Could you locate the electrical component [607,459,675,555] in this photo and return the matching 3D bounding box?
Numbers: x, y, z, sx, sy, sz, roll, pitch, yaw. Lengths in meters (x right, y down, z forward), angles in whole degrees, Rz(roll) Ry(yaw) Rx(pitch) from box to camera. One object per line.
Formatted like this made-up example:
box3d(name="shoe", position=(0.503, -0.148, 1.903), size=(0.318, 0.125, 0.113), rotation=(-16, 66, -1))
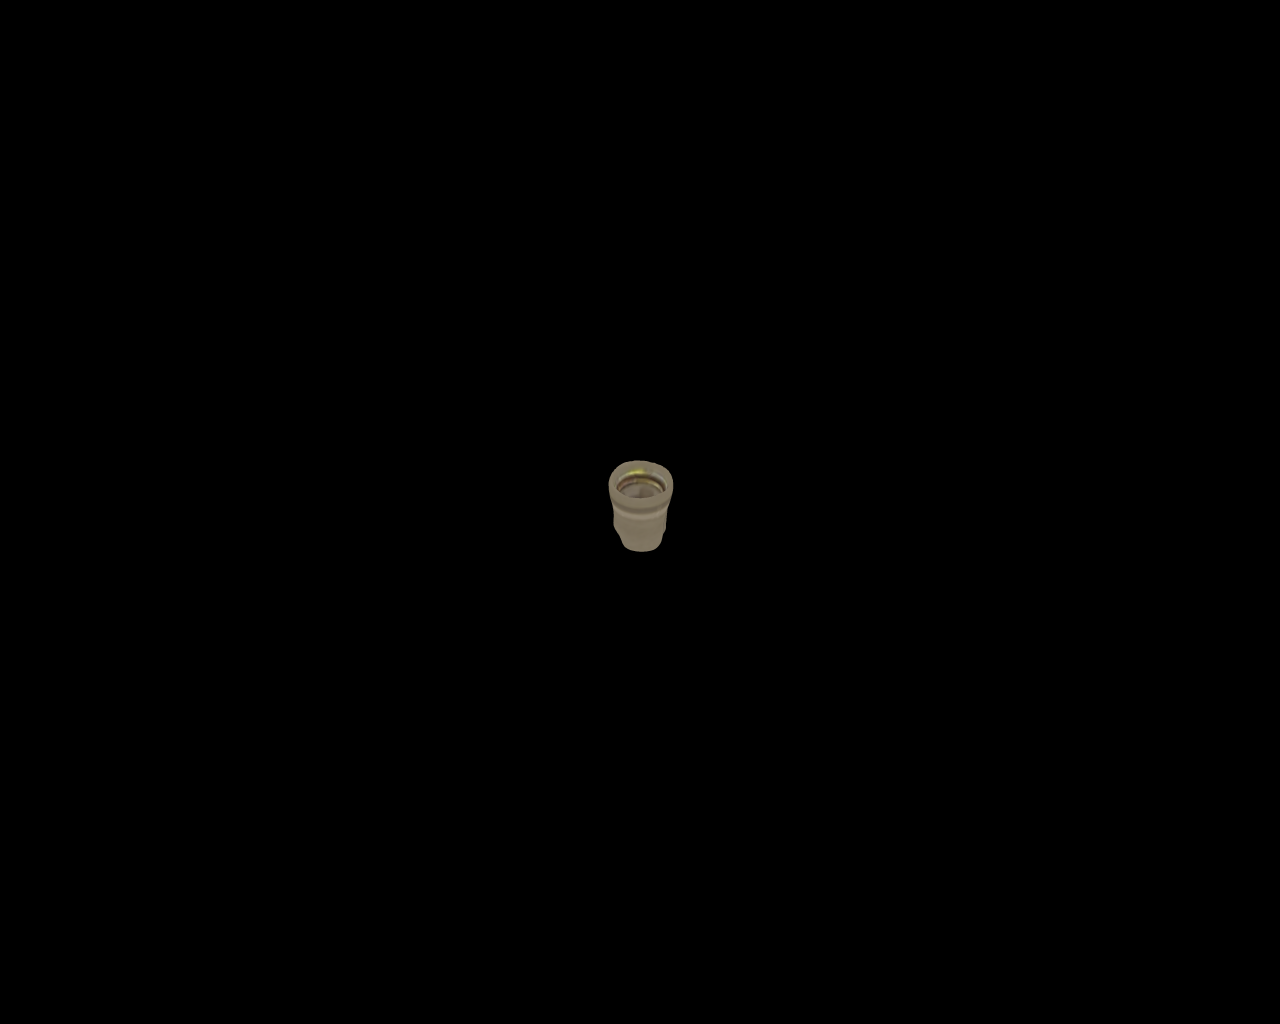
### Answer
box3d(name="electrical component", position=(0.001, -0.003, 0.650), size=(0.040, 0.046, 0.040), rotation=(0, 39, 0))
